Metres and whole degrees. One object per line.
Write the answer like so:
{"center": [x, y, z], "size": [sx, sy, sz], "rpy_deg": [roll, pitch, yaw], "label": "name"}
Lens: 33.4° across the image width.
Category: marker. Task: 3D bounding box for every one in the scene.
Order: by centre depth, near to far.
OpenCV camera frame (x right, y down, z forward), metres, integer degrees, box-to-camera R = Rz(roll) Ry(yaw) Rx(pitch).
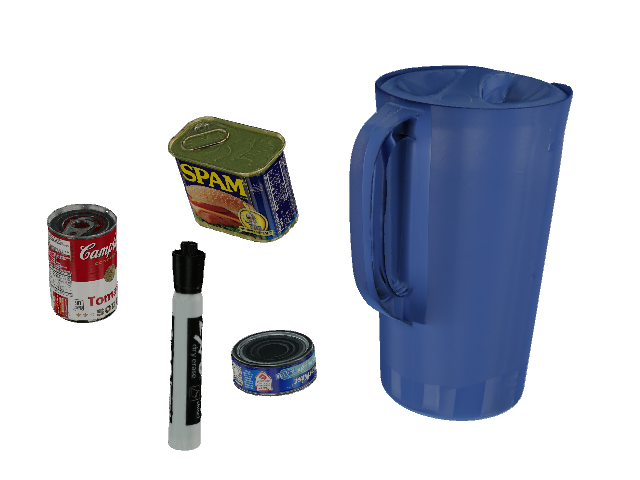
{"center": [-0.077, 0.060, 0.611], "size": [0.020, 0.121, 0.020], "rpy_deg": [3, 11, -1], "label": "marker"}

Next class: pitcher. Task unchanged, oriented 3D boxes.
{"center": [0.093, 0.003, 0.757], "size": [0.149, 0.243, 0.145], "rpy_deg": [2, 20, 1], "label": "pitcher"}

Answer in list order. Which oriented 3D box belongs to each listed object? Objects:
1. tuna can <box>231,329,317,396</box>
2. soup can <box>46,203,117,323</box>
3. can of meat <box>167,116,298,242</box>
{"center": [-0.047, 0.122, 1.078], "size": [0.086, 0.034, 0.086], "rpy_deg": [-4, 20, 1], "label": "tuna can"}
{"center": [-0.239, 0.024, 1.074], "size": [0.068, 0.102, 0.068], "rpy_deg": [4, 29, -2], "label": "soup can"}
{"center": [-0.073, -0.051, 0.919], "size": [0.102, 0.084, 0.057], "rpy_deg": [17, 49, 29], "label": "can of meat"}
